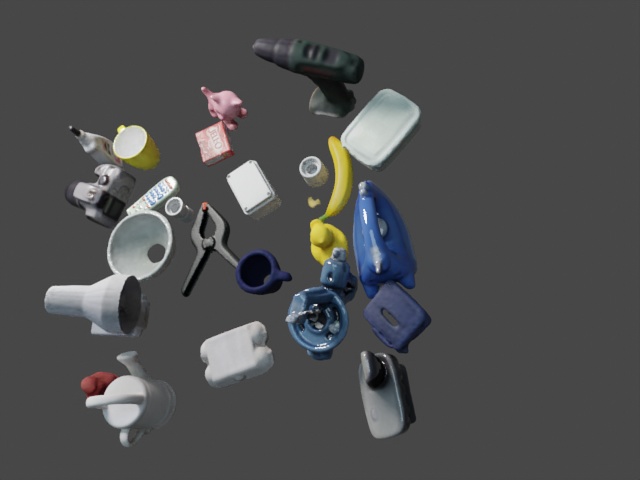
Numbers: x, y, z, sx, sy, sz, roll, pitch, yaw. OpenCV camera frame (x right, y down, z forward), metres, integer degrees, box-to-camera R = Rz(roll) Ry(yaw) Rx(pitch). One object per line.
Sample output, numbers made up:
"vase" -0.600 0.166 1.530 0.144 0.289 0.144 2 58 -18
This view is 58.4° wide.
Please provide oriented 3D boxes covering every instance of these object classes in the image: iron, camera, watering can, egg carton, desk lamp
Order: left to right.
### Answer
"camera" -0.542 -0.119 1.375 0.136 0.101 0.143 17 78 23
"desk lamp" -0.444 0.143 1.191 0.202 0.214 0.118 -2 71 17
"watering can" -0.376 0.310 1.122 0.101 0.194 0.172 -29 65 7
"egg carton" -0.166 0.233 1.150 0.150 0.069 0.107 -22 66 10
"iron" 0.105 -0.026 1.110 0.118 0.142 0.258 -16 68 12

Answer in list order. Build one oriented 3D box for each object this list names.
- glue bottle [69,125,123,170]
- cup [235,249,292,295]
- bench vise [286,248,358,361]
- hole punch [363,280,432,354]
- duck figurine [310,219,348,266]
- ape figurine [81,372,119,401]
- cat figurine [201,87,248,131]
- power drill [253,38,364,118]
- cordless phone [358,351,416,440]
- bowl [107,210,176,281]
"glue bottle" -0.538 -0.226 1.370 0.037 0.173 0.078 -26 66 8
"cup" -0.101 0.076 1.168 0.117 0.095 0.092 7 74 20
"bench vise" -0.010 0.108 1.058 0.121 0.220 0.207 -6 70 16
"hole punch" 0.141 0.145 1.068 0.101 0.091 0.108 -45 65 0
"duck figurine" 0.011 0.004 1.161 0.077 0.086 0.104 -27 66 8
"ape figurine" -0.468 0.311 1.209 0.078 0.092 0.076 -37 65 3
"cat figurine" -0.225 -0.317 1.330 0.127 0.118 0.067 37 86 25
"power drill" -0.008 -0.348 1.220 0.229 0.209 0.076 11 76 21
"cordless phone" 0.100 0.265 0.988 0.094 0.185 0.147 -19 67 11
"bowl" -0.388 0.021 1.291 0.167 0.075 0.167 -6 70 16
